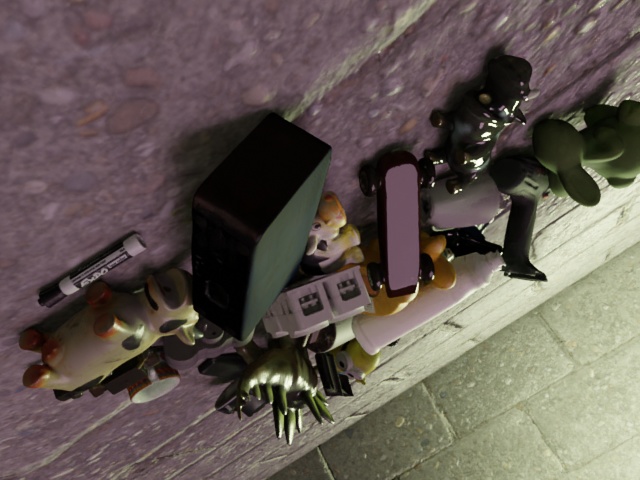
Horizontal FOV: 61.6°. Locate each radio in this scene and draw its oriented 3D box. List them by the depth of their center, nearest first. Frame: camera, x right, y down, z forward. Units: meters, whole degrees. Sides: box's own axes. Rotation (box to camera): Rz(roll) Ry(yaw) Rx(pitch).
[{"bbox_3d":[-0.065,0.000,0.543,0.131,0.073,0.229,-53,168,-33],"label":"radio"}]

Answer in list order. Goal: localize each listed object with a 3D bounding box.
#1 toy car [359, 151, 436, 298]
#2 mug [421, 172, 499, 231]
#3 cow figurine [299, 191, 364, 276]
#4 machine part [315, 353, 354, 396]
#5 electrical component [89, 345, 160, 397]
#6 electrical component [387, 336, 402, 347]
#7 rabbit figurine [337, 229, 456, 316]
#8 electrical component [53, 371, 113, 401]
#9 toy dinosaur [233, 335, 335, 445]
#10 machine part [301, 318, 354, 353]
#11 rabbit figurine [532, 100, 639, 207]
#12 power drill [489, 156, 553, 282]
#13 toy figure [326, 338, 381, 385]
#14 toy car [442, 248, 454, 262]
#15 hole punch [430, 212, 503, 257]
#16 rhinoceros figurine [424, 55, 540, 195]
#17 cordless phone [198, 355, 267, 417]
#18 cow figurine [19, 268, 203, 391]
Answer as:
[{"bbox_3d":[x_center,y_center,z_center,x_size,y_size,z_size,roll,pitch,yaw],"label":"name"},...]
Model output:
[{"bbox_3d":[0.100,-0.018,0.693,0.089,0.053,0.201,-12,118,-10],"label":"toy car"},{"bbox_3d":[0.196,-0.052,0.812,0.107,0.081,0.109,-7,153,-22],"label":"mug"},{"bbox_3d":[-0.002,-0.004,0.683,0.098,0.068,0.167,-26,156,1],"label":"cow figurine"},{"bbox_3d":[0.024,0.246,0.955,0.039,0.084,0.138,-26,148,3],"label":"machine part"},{"bbox_3d":[-0.256,0.159,0.696,0.102,0.078,0.045,-24,133,-2],"label":"electrical component"},{"bbox_3d":[0.154,0.130,1.059,0.114,0.058,0.134,102,13,-62],"label":"electrical component"},{"bbox_3d":[0.123,0.028,0.822,0.162,0.121,0.173,-8,-159,39],"label":"rabbit figurine"},{"bbox_3d":[-0.304,0.162,0.653,0.094,0.063,0.021,-25,155,-11],"label":"electrical component"},{"bbox_3d":[-0.058,0.227,0.892,0.105,0.199,0.471,-32,158,9],"label":"toy dinosaur"},{"bbox_3d":[0.036,0.146,0.968,0.079,0.079,0.243,-43,162,25],"label":"machine part"},{"bbox_3d":[0.401,-0.137,0.827,0.170,0.121,0.159,0,107,-9],"label":"rabbit figurine"},{"bbox_3d":[0.352,-0.035,0.897,0.232,0.086,0.207,13,90,-47],"label":"power drill"},{"bbox_3d":[0.056,0.226,1.075,0.089,0.082,0.180,-64,-169,-14],"label":"toy figure"},{"bbox_3d":[0.134,0.058,0.932,0.202,0.056,0.073,-18,157,9],"label":"toy car"},{"bbox_3d":[0.258,-0.003,0.975,0.116,0.092,0.142,14,149,-5],"label":"hole punch"},{"bbox_3d":[0.195,-0.135,0.648,0.112,0.073,0.190,-23,155,-15],"label":"rhinoceros figurine"},{"bbox_3d":[-0.172,0.269,1.019,0.146,0.089,0.184,-40,143,22],"label":"cordless phone"},{"bbox_3d":[-0.220,0.102,0.612,0.195,0.086,0.127,-35,150,3],"label":"cow figurine"}]
